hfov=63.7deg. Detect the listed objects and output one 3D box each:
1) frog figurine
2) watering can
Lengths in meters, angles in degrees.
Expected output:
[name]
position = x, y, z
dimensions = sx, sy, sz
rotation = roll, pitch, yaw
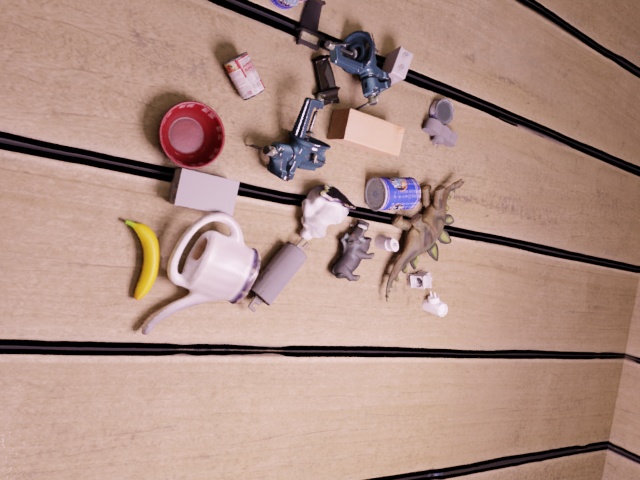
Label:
[frog figurine]
position = 0.004, -0.074, 1.463
dimensions = 0.137, 0.125, 0.157
rotation = 10, 127, -41
[watering can]
position = -0.284, 0.100, 1.285
dimensions = 0.222, 0.105, 0.347
rotation = 27, 92, -33
